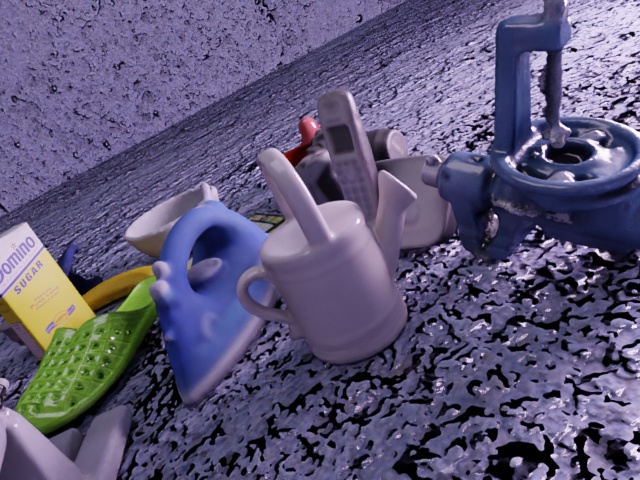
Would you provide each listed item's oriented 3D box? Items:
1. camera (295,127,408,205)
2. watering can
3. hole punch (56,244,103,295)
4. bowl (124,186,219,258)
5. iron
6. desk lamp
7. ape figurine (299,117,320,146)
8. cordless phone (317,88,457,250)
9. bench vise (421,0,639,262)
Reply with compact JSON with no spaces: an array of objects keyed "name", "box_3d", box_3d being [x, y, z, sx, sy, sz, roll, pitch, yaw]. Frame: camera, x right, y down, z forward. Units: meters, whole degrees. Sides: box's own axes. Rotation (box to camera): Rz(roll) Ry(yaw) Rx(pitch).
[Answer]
[{"name":"camera","box_3d":[0.048,-0.124,0.848,0.136,0.101,0.143,-5,31,40]},{"name":"watering can","box_3d":[0.004,0.001,0.510,0.173,0.194,0.100,-38,26,-25]},{"name":"hole punch","box_3d":[-0.425,0.071,0.941,0.101,0.091,0.108,-29,23,-7]},{"name":"bowl","box_3d":[-0.232,-0.018,0.950,0.167,0.075,0.167,-22,23,10]},{"name":"iron","box_3d":[-0.130,0.042,0.630,0.118,0.142,0.258,-18,24,18]},{"name":"desk lamp","box_3d":[-0.264,0.151,0.447,0.118,0.214,0.203,-25,23,3]},{"name":"ape figurine","box_3d":[-0.007,-0.180,1.036,0.077,0.092,0.076,-14,26,27]},{"name":"cordless phone","box_3d":[0.070,-0.081,0.625,0.147,0.185,0.094,-3,32,43]},{"name":"bench vise","box_3d":[0.163,-0.079,0.480,0.206,0.220,0.122,-11,27,31]}]
